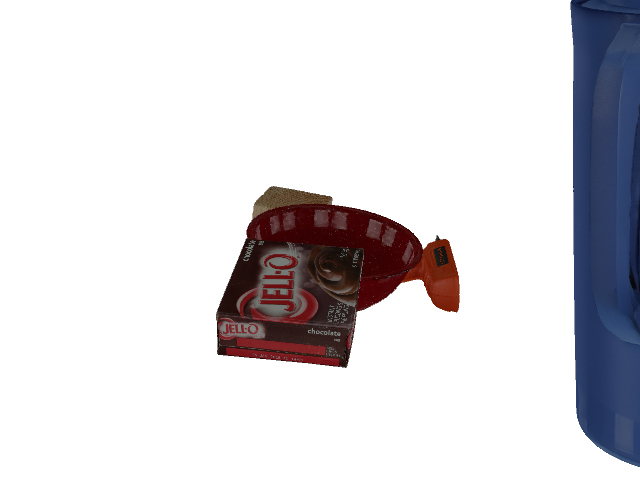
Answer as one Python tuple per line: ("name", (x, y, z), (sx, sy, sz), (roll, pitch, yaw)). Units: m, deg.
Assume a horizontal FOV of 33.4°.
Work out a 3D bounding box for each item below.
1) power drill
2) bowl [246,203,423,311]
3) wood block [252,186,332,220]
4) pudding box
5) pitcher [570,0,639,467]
("power drill", (0.064, 0.051, 1.236), (0.187, 0.057, 0.184), (-2, 28, 1))
("bowl", (0.011, 0.022, 0.976), (0.162, 0.055, 0.162), (5, 24, -3))
("wood block", (-0.047, 0.041, 1.458), (0.090, 0.206, 0.090), (11, 22, 10))
("pudding box", (-0.019, 0.041, 0.746), (0.090, 0.039, 0.113), (6, 26, 4))
("pitcher", (0.184, -0.005, 0.540), (0.149, 0.243, 0.145), (-4, 18, -6))
